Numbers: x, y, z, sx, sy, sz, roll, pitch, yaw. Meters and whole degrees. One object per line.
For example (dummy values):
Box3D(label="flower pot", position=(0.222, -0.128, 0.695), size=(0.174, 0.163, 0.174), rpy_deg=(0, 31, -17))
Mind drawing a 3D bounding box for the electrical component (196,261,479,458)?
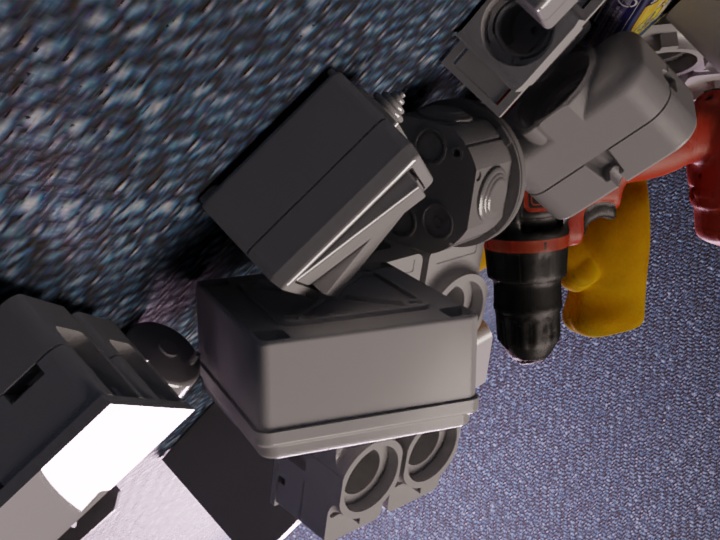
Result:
Box3D(label="electrical component", position=(-0.014, 0.038, 0.517), size=(0.109, 0.056, 0.109), rpy_deg=(-6, -164, -22))

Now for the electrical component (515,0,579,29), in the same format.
Box3D(label="electrical component", position=(0.077, -0.140, 0.420), size=(0.065, 0.047, 0.077), rpy_deg=(-46, 169, 11))

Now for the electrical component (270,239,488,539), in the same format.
Box3D(label="electrical component", position=(0.012, 0.065, 0.664), size=(0.105, 0.060, 0.186), rpy_deg=(-16, 123, -41))

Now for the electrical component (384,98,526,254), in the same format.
Box3D(label="electrical component", position=(0.042, -0.049, 0.568), size=(0.051, 0.080, 0.080), rpy_deg=(-20, 155, -53))

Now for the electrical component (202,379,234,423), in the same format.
Box3D(label="electrical component", position=(-0.059, 0.068, 0.713), size=(0.059, 0.053, 0.095), rpy_deg=(-47, 169, 16))

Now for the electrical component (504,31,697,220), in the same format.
Box3D(label="electrical component", position=(0.123, -0.080, 0.579), size=(0.095, 0.059, 0.053), rpy_deg=(-35, -153, 34))

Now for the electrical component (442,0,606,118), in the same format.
Box3D(label="electrical component", position=(0.086, -0.122, 0.545), size=(0.081, 0.042, 0.064), rpy_deg=(-48, 173, 22))

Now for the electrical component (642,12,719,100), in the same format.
Box3D(label="electrical component", position=(0.215, -0.150, 0.719), size=(0.105, 0.060, 0.186), rpy_deg=(-5, 170, 4))

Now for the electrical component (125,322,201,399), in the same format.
Box3D(label="electrical component", position=(-0.111, 0.060, 0.525), size=(0.078, 0.040, 0.040), rpy_deg=(-49, 168, 27))

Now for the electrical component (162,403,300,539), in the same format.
Box3D(label="electrical component", position=(-0.044, 0.114, 0.806), size=(0.186, 0.105, 0.060), rpy_deg=(-47, 169, 17))

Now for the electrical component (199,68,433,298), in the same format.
Box3D(label="electrical component", position=(-0.009, -0.037, 0.468), size=(0.096, 0.061, 0.062), rpy_deg=(-44, 170, 3))

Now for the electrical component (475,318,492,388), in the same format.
Box3D(label="electrical component", position=(0.058, 0.058, 0.857), size=(0.057, 0.078, 0.113), rpy_deg=(-29, 155, -12))

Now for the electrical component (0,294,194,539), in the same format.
Box3D(label="electrical component", position=(-0.163, 0.094, 0.405), size=(0.186, 0.060, 0.105), rpy_deg=(-43, 170, -1))

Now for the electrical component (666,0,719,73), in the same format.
Box3D(label="electrical component", position=(0.214, -0.126, 0.595), size=(0.043, 0.081, 0.043), rpy_deg=(-42, 175, -5))
